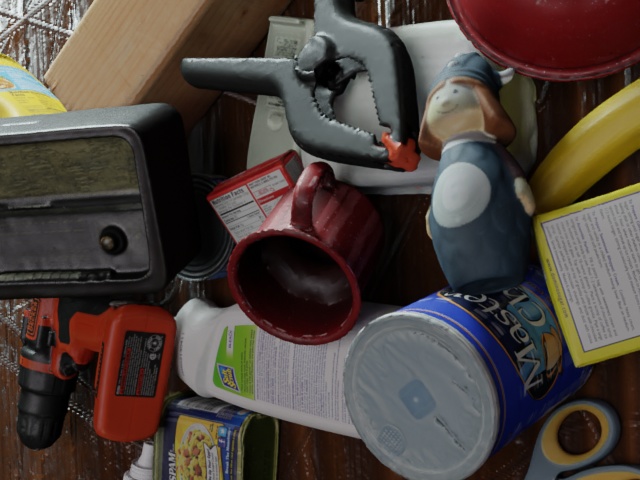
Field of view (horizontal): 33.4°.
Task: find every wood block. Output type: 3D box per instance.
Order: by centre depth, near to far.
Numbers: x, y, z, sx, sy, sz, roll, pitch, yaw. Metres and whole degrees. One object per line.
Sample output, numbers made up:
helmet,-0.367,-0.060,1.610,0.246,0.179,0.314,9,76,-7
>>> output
wood block,-0.110,-0.168,0.821,0.206,0.090,0.091,-48,67,25

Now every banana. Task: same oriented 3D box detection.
banana,0.201,-0.071,0.642,0.198,0.037,0.069,-27,33,38

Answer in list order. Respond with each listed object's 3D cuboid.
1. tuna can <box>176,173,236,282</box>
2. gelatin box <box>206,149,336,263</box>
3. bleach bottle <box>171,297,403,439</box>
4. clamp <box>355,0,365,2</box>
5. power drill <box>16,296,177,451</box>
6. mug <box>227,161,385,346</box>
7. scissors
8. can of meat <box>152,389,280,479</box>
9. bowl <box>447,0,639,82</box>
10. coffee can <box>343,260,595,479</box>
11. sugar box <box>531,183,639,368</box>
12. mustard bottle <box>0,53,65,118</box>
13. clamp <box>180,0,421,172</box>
tuna can,-0.092,-0.010,0.850,0.086,0.033,0.086,2,93,33
gelatin box,-0.030,-0.014,0.793,0.073,0.030,0.089,-22,108,32
bleach bottle,-0.027,0.081,0.797,0.251,0.067,0.102,8,96,35
clamp,0.079,-0.245,0.724,0.120,0.039,0.171,12,99,31
power drill,-0.193,0.103,0.874,0.188,0.057,0.184,14,96,52
mug,-0.005,0.001,0.716,0.093,0.081,0.117,10,126,17
scissors,0.130,0.163,0.724,0.202,0.016,0.096,-14,83,33
can of meat,-0.081,0.175,0.839,0.084,0.057,0.102,6,96,31
bowl,0.150,-0.179,0.638,0.162,0.055,0.162,-3,77,14
coffee can,0.095,0.076,0.658,0.103,0.140,0.103,12,109,36
sugar box,0.217,0.004,0.611,0.176,0.048,0.093,-17,83,9
mustard bottle,-0.261,-0.109,0.918,0.192,0.096,0.058,43,115,24
clamp,-0.006,-0.111,0.708,0.165,0.036,0.210,-42,56,19
